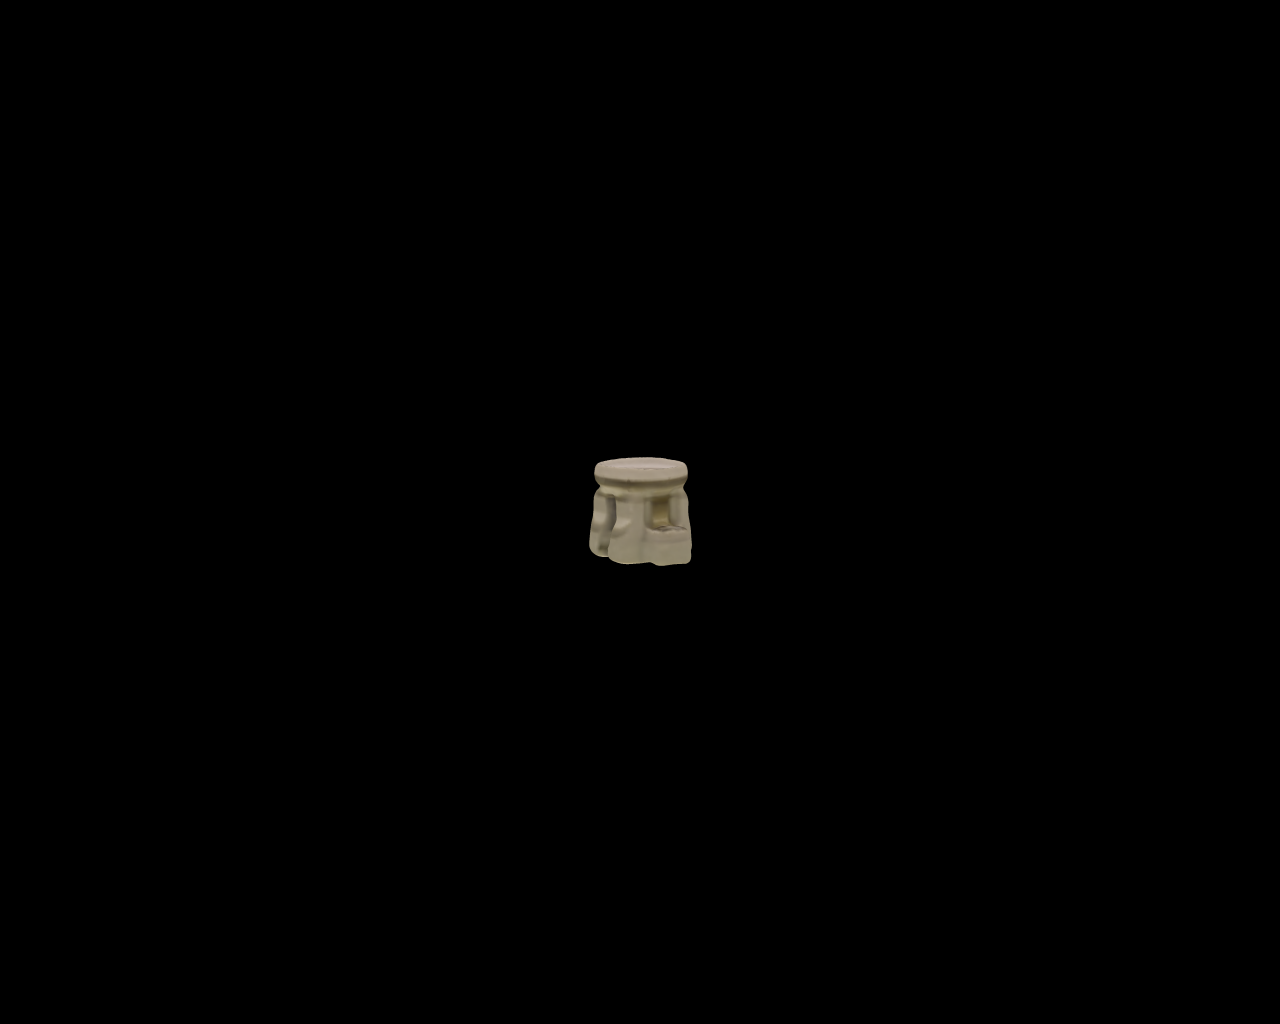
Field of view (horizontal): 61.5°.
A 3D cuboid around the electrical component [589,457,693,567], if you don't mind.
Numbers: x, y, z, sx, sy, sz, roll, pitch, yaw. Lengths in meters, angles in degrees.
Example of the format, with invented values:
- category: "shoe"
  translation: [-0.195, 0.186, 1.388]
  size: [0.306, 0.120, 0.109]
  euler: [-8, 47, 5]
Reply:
- category: "electrical component"
  translation: [0.001, -0.003, 0.650]
  size: [0.058, 0.057, 0.078]
  euler: [-6, 11, -31]
